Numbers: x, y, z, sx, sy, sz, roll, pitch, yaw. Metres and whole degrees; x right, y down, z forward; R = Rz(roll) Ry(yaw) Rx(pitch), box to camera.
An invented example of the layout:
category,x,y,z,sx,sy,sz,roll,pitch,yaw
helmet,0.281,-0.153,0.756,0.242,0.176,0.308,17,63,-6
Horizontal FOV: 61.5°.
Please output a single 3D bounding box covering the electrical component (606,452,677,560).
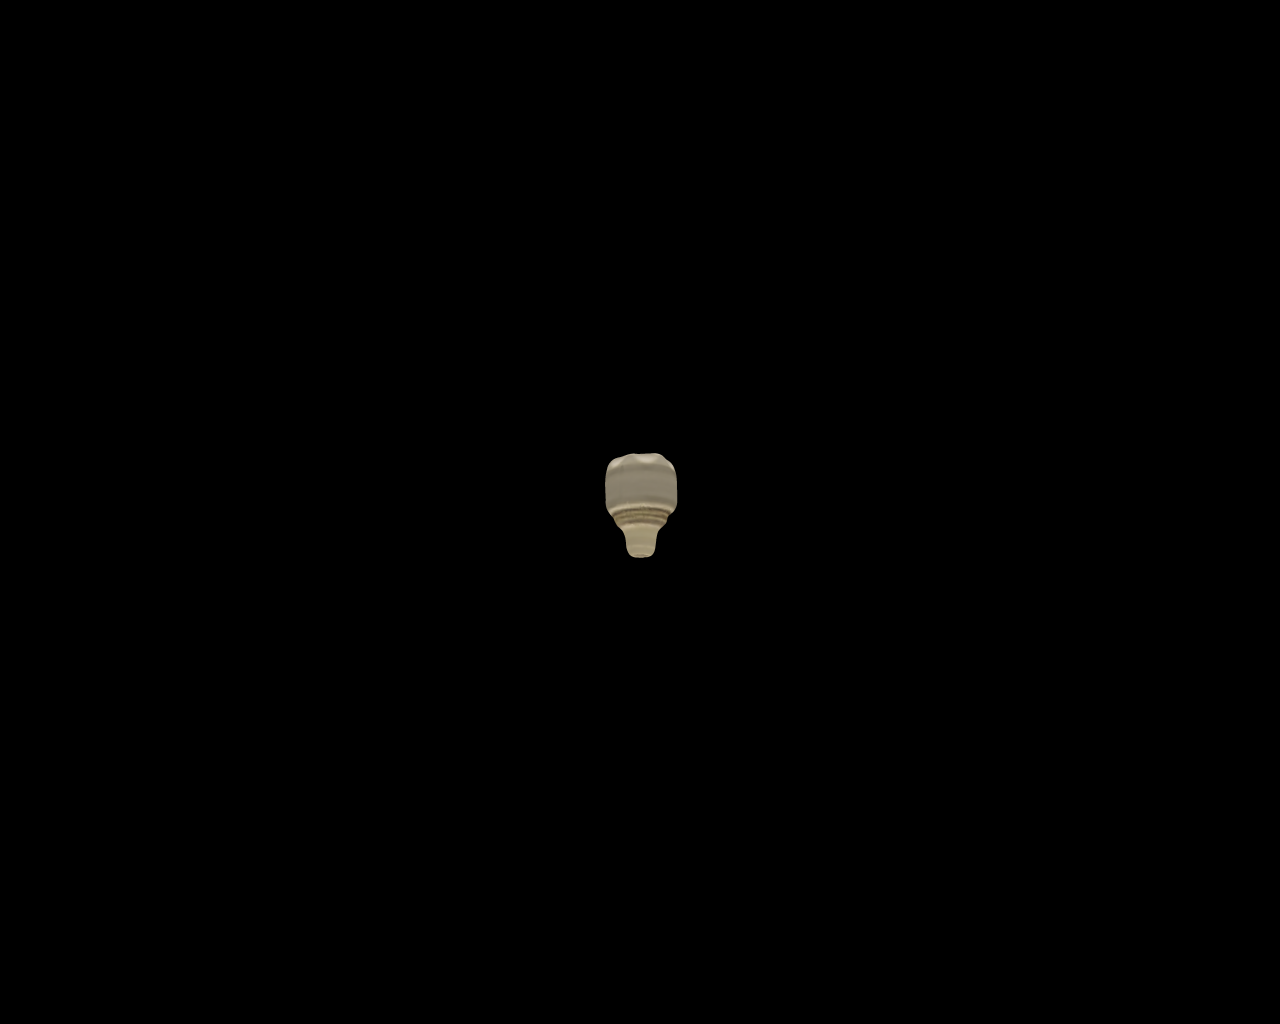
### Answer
category,x,y,z,sx,sy,sz,roll,pitch,yaw
electrical component,0.001,-0.003,0.650,0.043,0.062,0.043,0,-14,0
